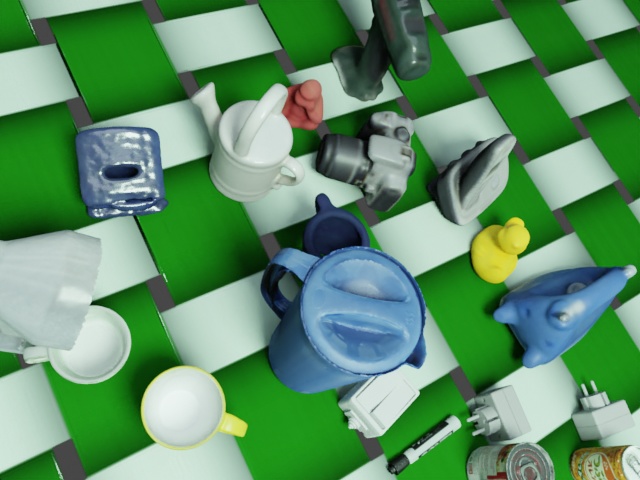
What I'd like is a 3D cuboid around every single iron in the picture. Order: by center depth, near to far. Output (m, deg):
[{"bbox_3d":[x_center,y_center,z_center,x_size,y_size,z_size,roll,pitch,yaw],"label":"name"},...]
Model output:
[{"bbox_3d":[0.392,0.085,0.856,0.259,0.141,0.118,-26,78,-25],"label":"iron"}]

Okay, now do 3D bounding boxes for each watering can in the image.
[{"bbox_3d":[-0.094,-0.138,0.761,0.173,0.194,0.101,17,64,-11],"label":"watering can"}]

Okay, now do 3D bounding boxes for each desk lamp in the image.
[{"bbox_3d":[-0.330,0.054,0.595,0.203,0.213,0.118,10,66,-14],"label":"desk lamp"}]

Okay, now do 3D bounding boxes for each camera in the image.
[{"bbox_3d":[0.070,-0.134,0.865,0.137,0.100,0.143,13,65,-12],"label":"camera"}]

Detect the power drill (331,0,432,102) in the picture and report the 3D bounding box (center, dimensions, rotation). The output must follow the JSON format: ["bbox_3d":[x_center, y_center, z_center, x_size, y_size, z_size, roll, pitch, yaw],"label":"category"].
[{"bbox_3d":[0.090,-0.327,0.890,0.076,0.208,0.229,-15,74,-22],"label":"power drill"}]

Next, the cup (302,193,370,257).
[{"bbox_3d":[0.007,0.003,0.792,0.092,0.095,0.117,-13,73,-22],"label":"cup"}]

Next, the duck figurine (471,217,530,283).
[{"bbox_3d":[0.285,0.011,0.883,0.077,0.086,0.105,28,63,-5],"label":"duck figurine"}]

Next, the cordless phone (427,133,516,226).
[{"bbox_3d":[0.259,-0.113,0.870,0.094,0.185,0.148,47,63,5],"label":"cordless phone"}]

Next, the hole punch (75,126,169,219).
[{"bbox_3d":[-0.256,-0.087,0.746,0.109,0.091,0.101,-8,71,-20],"label":"hole punch"}]

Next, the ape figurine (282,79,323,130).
[{"bbox_3d":[-0.024,-0.211,0.871,0.078,0.092,0.076,46,63,4],"label":"ape figurine"}]
